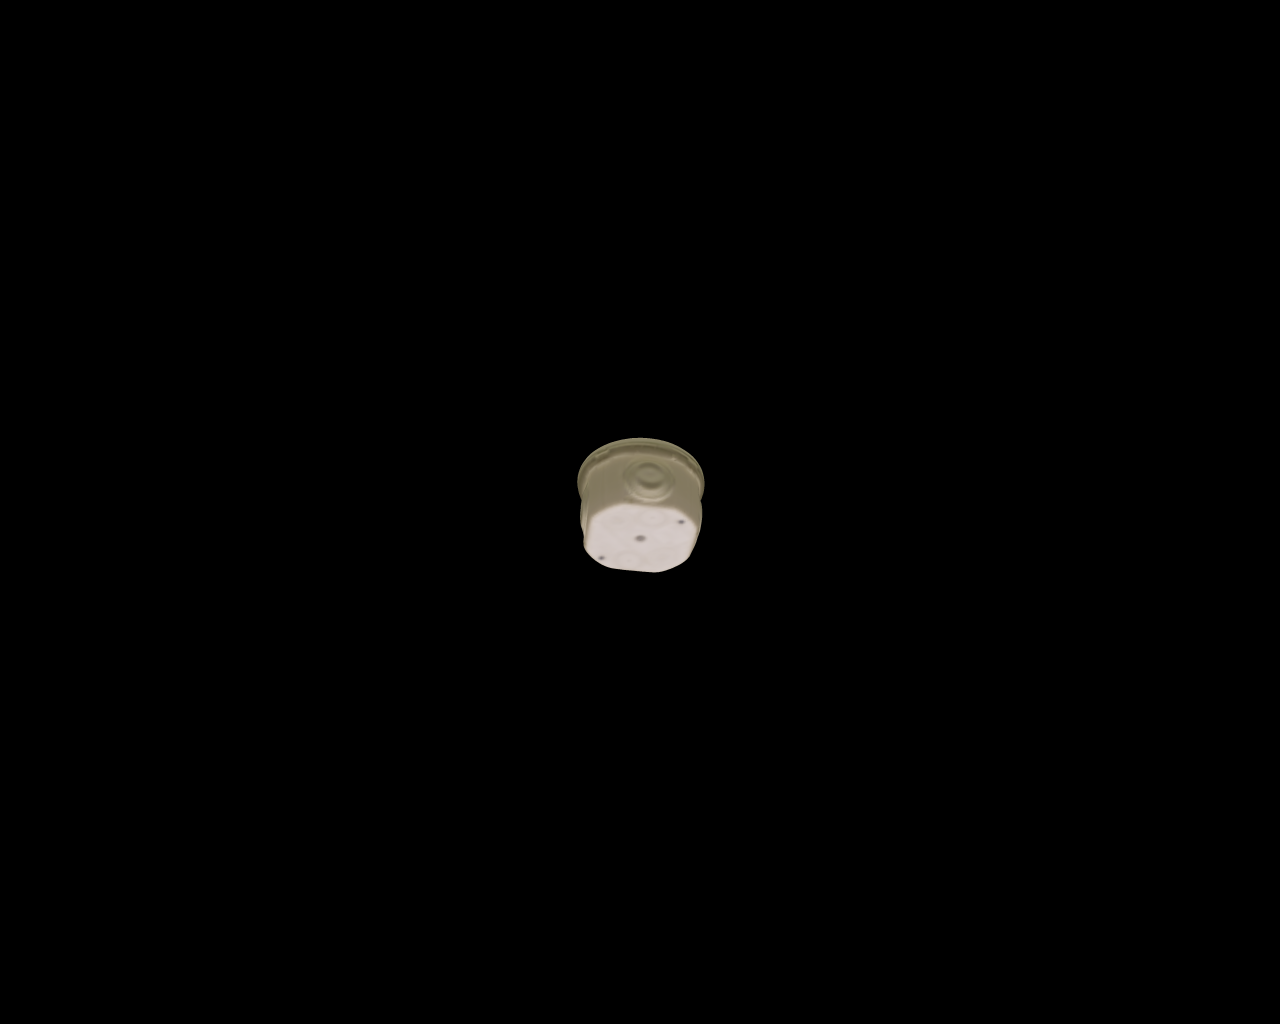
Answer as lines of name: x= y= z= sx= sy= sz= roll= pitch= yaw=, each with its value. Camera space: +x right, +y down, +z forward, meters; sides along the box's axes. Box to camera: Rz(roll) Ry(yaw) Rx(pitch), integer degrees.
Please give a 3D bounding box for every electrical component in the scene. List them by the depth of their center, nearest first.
electrical component: x=0.001 y=-0.003 z=0.650 sx=0.080 sy=0.051 sz=0.080 roll=0 pitch=-40 yaw=0
